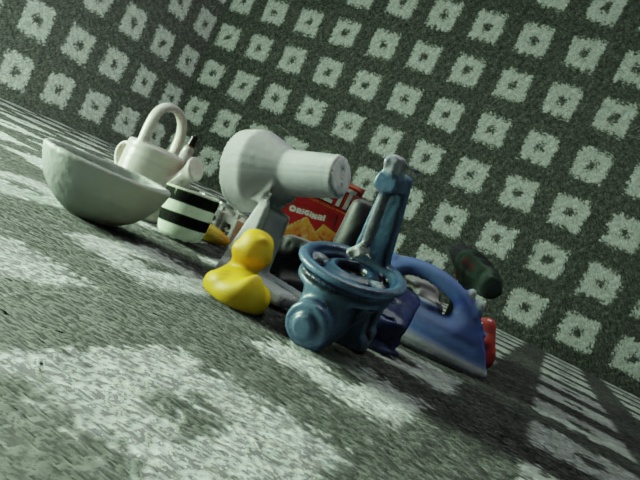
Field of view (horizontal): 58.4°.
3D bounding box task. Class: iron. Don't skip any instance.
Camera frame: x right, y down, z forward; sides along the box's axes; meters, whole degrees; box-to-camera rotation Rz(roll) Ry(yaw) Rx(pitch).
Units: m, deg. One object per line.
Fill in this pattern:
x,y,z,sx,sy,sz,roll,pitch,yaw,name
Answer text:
0.177,0.108,0.935,0.258,0.141,0.119,25,2,9,iron

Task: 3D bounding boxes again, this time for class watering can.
-0.271,-0.132,0.957,0.173,0.194,0.101,25,2,3,watering can

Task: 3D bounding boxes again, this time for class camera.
0.159,0.113,1.140,0.137,0.101,0.142,24,2,-26,camera

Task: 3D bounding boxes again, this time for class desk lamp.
-0.058,-0.036,0.790,0.202,0.213,0.118,26,3,32,desk lamp

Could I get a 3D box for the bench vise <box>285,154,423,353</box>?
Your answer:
0.046,0.015,0.649,0.121,0.220,0.207,25,2,4,bench vise

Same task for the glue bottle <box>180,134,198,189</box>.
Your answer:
-0.307,-0.150,1.243,0.078,0.173,0.037,24,3,-33,glue bottle

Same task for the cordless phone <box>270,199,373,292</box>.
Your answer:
0.009,0.003,0.963,0.148,0.185,0.094,24,2,-15,cordless phone

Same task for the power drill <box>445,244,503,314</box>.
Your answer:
0.302,0.116,1.245,0.076,0.208,0.229,24,2,-15,power drill

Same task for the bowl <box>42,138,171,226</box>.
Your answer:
-0.284,-0.063,0.741,0.167,0.075,0.167,25,2,-1,bowl

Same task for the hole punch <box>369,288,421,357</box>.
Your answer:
0.077,0.095,0.781,0.108,0.091,0.101,26,2,13,hole punch

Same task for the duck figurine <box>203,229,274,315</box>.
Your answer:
-0.080,0.030,0.643,0.078,0.086,0.104,24,2,-23,duck figurine

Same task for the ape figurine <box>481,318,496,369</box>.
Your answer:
0.291,0.183,1.044,0.075,0.092,0.078,27,3,36,ape figurine
